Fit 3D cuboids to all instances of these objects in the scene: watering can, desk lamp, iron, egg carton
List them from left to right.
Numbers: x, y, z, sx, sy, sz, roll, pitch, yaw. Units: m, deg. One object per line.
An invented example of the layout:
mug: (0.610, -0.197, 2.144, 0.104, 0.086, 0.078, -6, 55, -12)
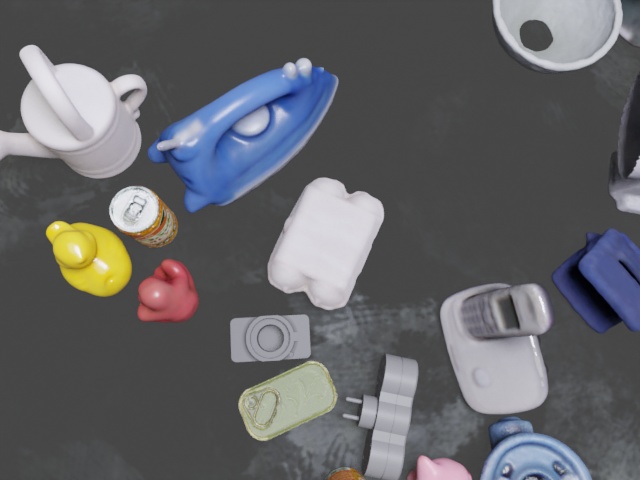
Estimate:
watering can: (-0.277, -0.136, 0.629, 0.101, 0.194, 0.173, 38, 80, 4)
iron: (-0.078, -0.149, 0.670, 0.258, 0.141, 0.118, -37, 84, -8)
egg carton: (0.006, 0.002, 0.684, 0.107, 0.069, 0.150, 23, 80, 1)
desk lamp: (0.418, -0.104, 0.653, 0.203, 0.213, 0.118, 10, 80, -1)

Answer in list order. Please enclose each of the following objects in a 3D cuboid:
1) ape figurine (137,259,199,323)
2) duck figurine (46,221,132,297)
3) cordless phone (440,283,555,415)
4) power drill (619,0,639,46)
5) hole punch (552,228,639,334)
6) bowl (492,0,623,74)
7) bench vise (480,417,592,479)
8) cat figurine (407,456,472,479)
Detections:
ape figurine: (-0.179, 0.062, 0.652, 0.078, 0.092, 0.076, -44, 85, -9)
duck figurine: (-0.270, 0.018, 0.658, 0.104, 0.086, 0.077, 44, 81, 5)
cordless phone: (0.204, 0.116, 0.617, 0.094, 0.185, 0.147, -16, 81, -6)
power drill: (0.438, -0.332, 0.697, 0.229, 0.208, 0.076, 45, 81, 5)
hole punch: (0.354, 0.045, 0.686, 0.101, 0.091, 0.108, -39, 84, -9)
bowl: (0.296, -0.285, 0.748, 0.167, 0.074, 0.167, 1, 80, -3)
bench vise: (0.239, 0.294, 0.570, 0.121, 0.219, 0.207, -19, 81, -6)
cat figurine: (0.137, 0.289, 0.617, 0.067, 0.117, 0.128, -10, 81, -5)
